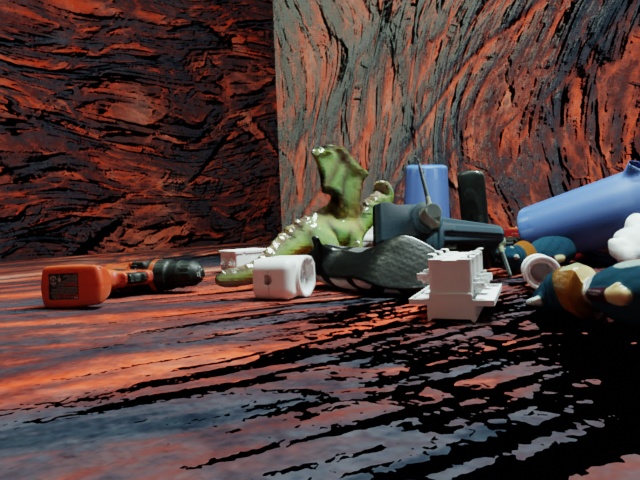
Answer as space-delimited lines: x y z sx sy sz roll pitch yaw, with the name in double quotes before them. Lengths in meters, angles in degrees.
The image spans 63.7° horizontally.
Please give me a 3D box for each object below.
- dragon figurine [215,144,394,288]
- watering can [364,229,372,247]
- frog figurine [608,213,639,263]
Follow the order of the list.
"dragon figurine" 0.003 -0.045 0.902 0.122 0.242 0.411 4 3 45
"watering can" 0.058 -0.007 1.619 0.347 0.104 0.225 -2 0 27
"frog figurine" 0.499 -0.004 0.763 0.159 0.121 0.139 9 18 -8
